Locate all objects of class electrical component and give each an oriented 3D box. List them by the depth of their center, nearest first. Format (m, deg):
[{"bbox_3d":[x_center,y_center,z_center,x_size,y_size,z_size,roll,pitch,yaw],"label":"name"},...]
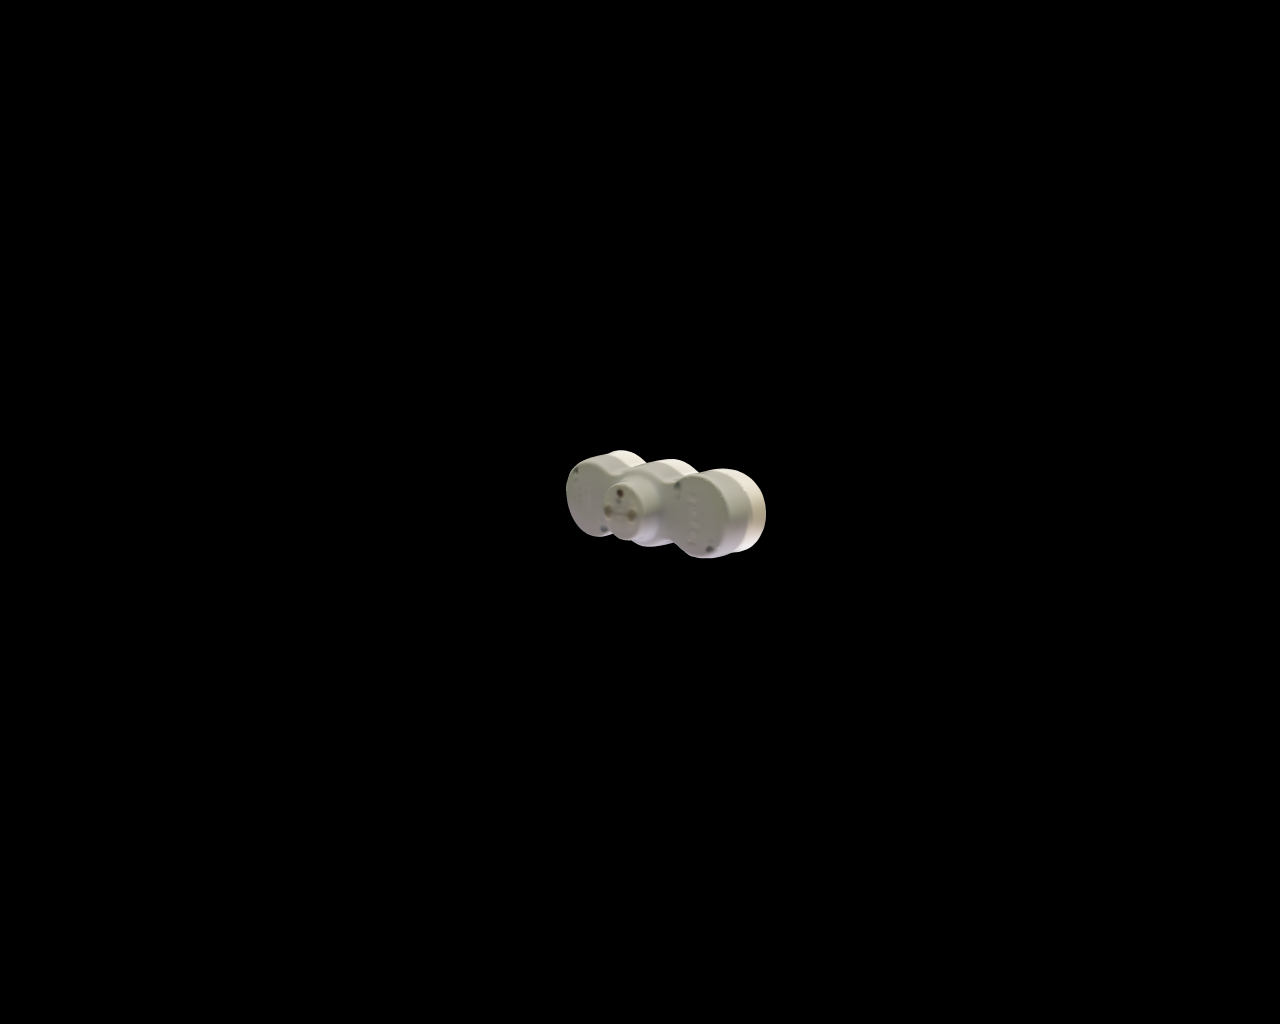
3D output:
[{"bbox_3d":[0.001,-0.003,0.650,0.138,0.052,0.074,11,17,42],"label":"electrical component"}]
